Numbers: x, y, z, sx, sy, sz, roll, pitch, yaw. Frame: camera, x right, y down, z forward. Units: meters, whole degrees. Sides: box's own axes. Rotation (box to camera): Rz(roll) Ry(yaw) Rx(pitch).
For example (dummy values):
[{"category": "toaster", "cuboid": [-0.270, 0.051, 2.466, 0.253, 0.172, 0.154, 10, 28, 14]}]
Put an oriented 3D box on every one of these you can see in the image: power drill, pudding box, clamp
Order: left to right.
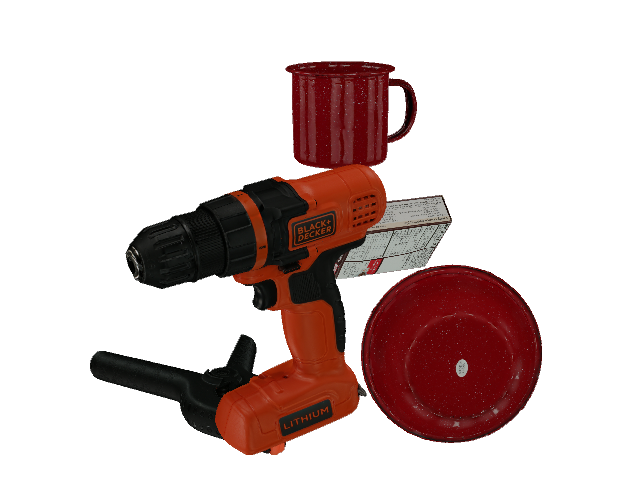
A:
[{"category": "clamp", "cuboid": [-0.081, 0.127, 0.926, 0.164, 0.036, 0.210, -8, 19, -39]}, {"category": "power drill", "cuboid": [-0.037, 0.050, 0.720, 0.184, 0.188, 0.057, -17, 33, -27]}, {"category": "pudding box", "cuboid": [0.068, -0.003, 1.098, 0.113, 0.039, 0.090, -9, -31, -21]}]

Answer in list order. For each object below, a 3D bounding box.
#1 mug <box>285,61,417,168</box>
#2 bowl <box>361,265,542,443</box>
[{"category": "mug", "cuboid": [0.028, -0.109, 0.918, 0.117, 0.081, 0.093, -7, 17, -21]}, {"category": "bowl", "cuboid": [0.117, 0.104, 0.924, 0.162, 0.162, 0.055, 0, 6, 0]}]
